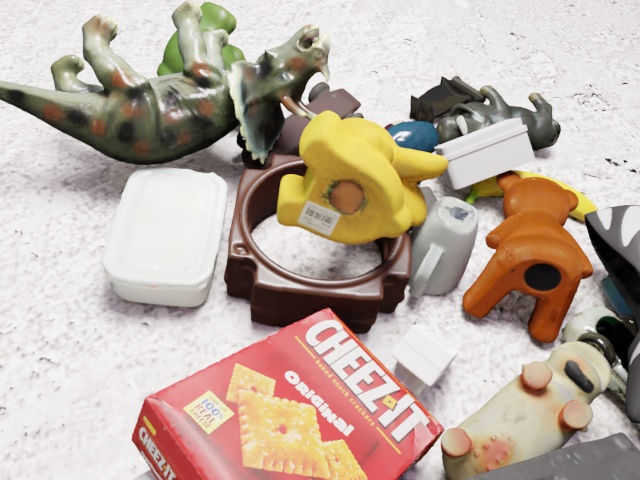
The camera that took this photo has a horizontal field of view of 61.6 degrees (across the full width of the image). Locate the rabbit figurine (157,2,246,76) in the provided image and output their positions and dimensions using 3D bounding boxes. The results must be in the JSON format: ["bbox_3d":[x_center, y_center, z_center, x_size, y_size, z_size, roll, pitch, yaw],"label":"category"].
[{"bbox_3d":[-0.138,-0.230,0.755,0.170,0.121,0.159,37,62,19],"label":"rabbit figurine"}]

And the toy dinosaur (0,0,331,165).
[{"bbox_3d":[-0.187,-0.156,0.629,0.405,0.131,0.192,-19,81,-10],"label":"toy dinosaur"}]

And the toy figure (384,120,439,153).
[{"bbox_3d":[0.090,-0.129,0.753,0.154,0.057,0.064,-13,49,-13],"label":"toy figure"}]

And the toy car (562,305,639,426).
[{"bbox_3d":[0.349,0.157,0.569,0.073,0.056,0.202,-19,59,-27],"label":"toy car"}]

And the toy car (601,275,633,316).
[{"bbox_3d":[0.430,0.050,0.632,0.102,0.161,0.109,32,24,-42],"label":"toy car"}]

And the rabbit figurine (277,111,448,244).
[{"bbox_3d":[0.049,-0.080,0.567,0.162,0.121,0.173,14,32,-1],"label":"rabbit figurine"}]

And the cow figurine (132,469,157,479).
[{"bbox_3d":[-0.099,0.253,0.414,0.098,0.068,0.167,-20,59,-30],"label":"cow figurine"}]

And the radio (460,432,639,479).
[{"bbox_3d":[0.159,0.221,0.390,0.229,0.131,0.073,1,32,-35],"label":"radio"}]

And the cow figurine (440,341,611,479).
[{"bbox_3d":[0.199,0.169,0.507,0.195,0.127,0.086,-35,63,-15],"label":"cow figurine"}]

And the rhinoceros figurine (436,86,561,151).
[{"bbox_3d":[0.263,-0.167,0.808,0.190,0.073,0.112,-1,63,-13],"label":"rhinoceros figurine"}]

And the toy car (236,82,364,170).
[{"bbox_3d":[-0.024,-0.151,0.754,0.089,0.053,0.202,42,61,17],"label":"toy car"}]

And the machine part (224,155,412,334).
[{"bbox_3d":[-0.001,-0.002,0.618,0.201,0.087,0.201,7,52,-4],"label":"machine part"}]

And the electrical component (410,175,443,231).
[{"bbox_3d":[0.131,-0.050,0.704,0.078,0.045,0.102,-4,53,-14],"label":"electrical component"}]

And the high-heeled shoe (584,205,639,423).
[{"bbox_3d":[0.317,0.060,0.569,0.145,0.086,0.249,18,59,40],"label":"high-heeled shoe"}]

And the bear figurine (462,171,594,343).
[{"bbox_3d":[0.251,0.005,0.654,0.120,0.131,0.196,19,33,3],"label":"bear figurine"}]

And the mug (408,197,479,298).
[{"bbox_3d":[0.134,0.008,0.618,0.081,0.107,0.109,32,52,18],"label":"mug"}]

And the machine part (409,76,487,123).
[{"bbox_3d":[0.202,-0.223,0.859,0.139,0.039,0.084,-28,66,-29],"label":"machine part"}]
